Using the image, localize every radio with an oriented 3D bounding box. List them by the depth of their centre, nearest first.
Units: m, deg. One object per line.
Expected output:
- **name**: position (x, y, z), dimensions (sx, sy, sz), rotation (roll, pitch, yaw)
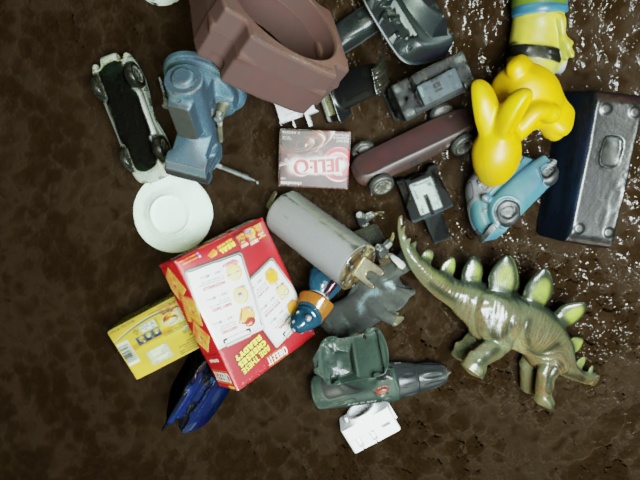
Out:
- **radio**: position (0.401, -0.107, 0.808), dimensions (0.073, 0.131, 0.229), rotation (6, 100, 1)

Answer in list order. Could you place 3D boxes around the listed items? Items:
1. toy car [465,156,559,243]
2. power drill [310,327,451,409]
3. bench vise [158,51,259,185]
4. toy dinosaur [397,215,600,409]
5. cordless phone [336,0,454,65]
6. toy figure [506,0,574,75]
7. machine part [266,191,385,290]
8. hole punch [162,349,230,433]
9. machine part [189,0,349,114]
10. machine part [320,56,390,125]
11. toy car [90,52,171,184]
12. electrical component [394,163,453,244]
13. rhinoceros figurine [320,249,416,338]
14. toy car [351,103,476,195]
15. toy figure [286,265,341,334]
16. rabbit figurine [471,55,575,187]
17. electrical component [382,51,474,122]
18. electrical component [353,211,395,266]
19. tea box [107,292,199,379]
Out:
- **toy car**: position (0.282, -0.079, 0.831), dimensions (0.103, 0.109, 0.161), rotation (43, 89, 10)
- **power drill**: position (0.086, 0.204, 0.845), dimensions (0.232, 0.207, 0.086), rotation (-13, 65, 9)
- **bench vise**: position (-0.156, -0.209, 0.785), dimensions (0.129, 0.223, 0.240), rotation (10, 67, 14)
- **toy dinosaur**: position (0.291, 0.125, 0.863), dimensions (0.471, 0.105, 0.198), rotation (27, 91, -17)
- **cordless phone**: position (0.086, -0.299, 0.792), dimensions (0.184, 0.088, 0.146), rotation (-30, 77, 14)
- **toy figure**: position (0.321, -0.323, 0.797), dimensions (0.089, 0.082, 0.180), rotation (-4, 105, 12)
- **machine part**: position (-0.002, -0.002, 0.811), dimensions (0.243, 0.079, 0.079), rotation (36, 100, 31)
- **hole punch**: position (-0.191, 0.249, 0.884), dimensions (0.092, 0.116, 0.142), rotation (32, 99, -14)
- **machine part**: position (-0.070, -0.280, 0.728), dimensions (0.201, 0.201, 0.087), rotation (14, 140, -38)
- **machine part**: position (0.046, -0.223, 0.800), dimensions (0.039, 0.139, 0.084), rotation (-23, 98, -40)
- **toy car**: position (-0.289, -0.187, 0.832), dimensions (0.074, 0.056, 0.201), rotation (-17, 99, 9)
- **electrical component**: position (0.172, -0.057, 0.859), dimensions (0.075, 0.048, 0.119), rotation (-26, 100, 5)
- **rhinoceros figurine**: position (0.085, 0.094, 0.879), dimensions (0.190, 0.073, 0.112), rotation (-40, 87, 8)
- **toy car**: position (0.144, -0.140, 0.829), dimensions (0.202, 0.053, 0.089), rotation (-26, 54, 1)
- **toy figure**: position (0.000, 0.082, 0.846), dimensions (0.058, 0.064, 0.154), rotation (27, 65, -4)
- **rabbit figurine**: position (0.271, -0.160, 0.754), dimensions (0.122, 0.162, 0.173), rotation (24, 78, 33)
- **electrical component**: position (0.158, -0.222, 0.786), dimensions (0.115, 0.134, 0.058), rotation (-28, 101, 5)
- **electrical component**: position (0.075, -0.003, 0.846), dimensions (0.078, 0.102, 0.045), rotation (-13, 136, -4)
- **tea box**: position (-0.244, 0.141, 0.883), dimensions (0.170, 0.068, 0.098), rotation (-26, 100, 3)
